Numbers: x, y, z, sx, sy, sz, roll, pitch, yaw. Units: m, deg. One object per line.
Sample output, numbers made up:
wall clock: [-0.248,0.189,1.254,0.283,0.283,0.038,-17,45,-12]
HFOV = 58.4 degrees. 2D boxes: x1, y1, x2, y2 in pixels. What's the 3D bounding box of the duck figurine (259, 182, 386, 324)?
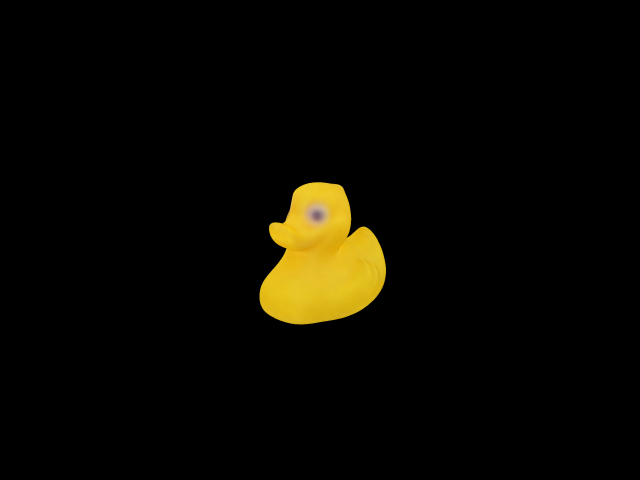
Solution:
duck figurine: [0.004,0.001,0.400,0.077,0.086,0.105,18,26,41]
